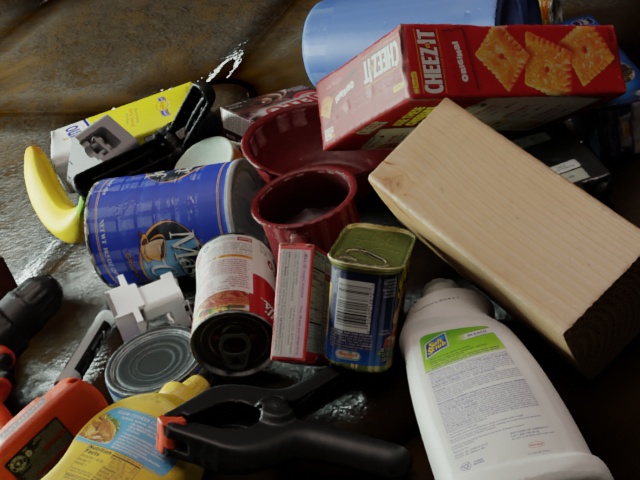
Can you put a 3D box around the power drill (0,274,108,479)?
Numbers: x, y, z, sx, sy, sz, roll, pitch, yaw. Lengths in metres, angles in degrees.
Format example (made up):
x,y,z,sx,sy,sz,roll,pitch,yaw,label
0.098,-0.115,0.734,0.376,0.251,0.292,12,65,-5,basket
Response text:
x,y,z,sx,sy,sz,roll,pitch,yaw,label
-0.246,0.117,0.855,0.184,0.057,0.188,-47,40,-18,power drill

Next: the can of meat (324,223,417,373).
x,y,z,sx,sy,sz,roll,pitch,yaw,label
0.037,0.042,0.806,0.057,0.084,0.102,8,18,9,can of meat

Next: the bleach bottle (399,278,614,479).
x,y,z,sx,sy,sz,roll,pitch,yaw,label
0.114,0.102,0.729,0.102,0.068,0.251,-15,31,2,bleach bottle

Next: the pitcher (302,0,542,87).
x,y,z,sx,sy,sz,roll,pitch,yaw,label
0.109,-0.222,1.143,0.243,0.145,0.149,3,32,32,pitcher

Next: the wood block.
x,y,z,sx,sy,sz,roll,pitch,yaw,label
0.144,-0.004,0.784,0.091,0.090,0.206,-46,52,-3,wood block

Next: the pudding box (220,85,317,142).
x,y,z,sx,sy,sz,roll,pitch,yaw,label
-0.035,-0.129,1.138,0.113,0.039,0.090,-23,31,-31,pudding box

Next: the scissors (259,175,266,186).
x,y,z,sx,sy,sz,roll,pitch,yaw,label
-0.040,-0.055,1.071,0.096,0.016,0.202,-37,38,-27,scissors

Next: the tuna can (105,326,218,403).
x,y,z,sx,sy,sz,roll,pitch,yaw,label
-0.128,0.107,0.854,0.086,0.034,0.086,-12,33,8,tuna can

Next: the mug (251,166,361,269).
x,y,z,sx,sy,sz,roll,pitch,yaw,label
-0.006,0.001,0.912,0.093,0.081,0.117,-8,34,13,mug

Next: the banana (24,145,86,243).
x,y,z,sx,sy,sz,roll,pitch,yaw,label
-0.270,-0.041,1.111,0.037,0.070,0.198,5,16,-35,banana

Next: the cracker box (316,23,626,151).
x,y,z,sx,sy,sz,roll,pitch,yaw,label
0.126,-0.132,0.927,0.213,0.072,0.164,-4,-8,-25,cracker box

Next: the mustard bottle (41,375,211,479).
x,y,z,sx,sy,sz,roll,pitch,yaw,label
-0.137,0.164,0.751,0.096,0.058,0.191,14,44,27,mustard bottle

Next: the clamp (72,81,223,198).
x,y,z,sx,sy,sz,roll,pitch,yaw,label
-0.142,-0.104,1.077,0.165,0.036,0.209,-35,-3,18,clamp

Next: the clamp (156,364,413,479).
x,y,z,sx,sy,sz,roll,pitch,yaw,label
-0.023,0.133,0.735,0.171,0.039,0.120,-10,26,-23,clamp

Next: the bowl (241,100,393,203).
x,y,z,sx,sy,sz,roll,pitch,yaw,label
0.006,-0.076,1.031,0.162,0.055,0.162,-3,33,2,bowl

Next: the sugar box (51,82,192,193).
x,y,z,sx,sy,sz,roll,pitch,yaw,label
-0.218,-0.119,1.219,0.176,0.048,0.093,-18,33,-4,sugar box

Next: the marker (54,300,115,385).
x,y,z,sx,sy,sz,roll,pitch,yaw,label
-0.197,0.087,0.929,0.020,0.020,0.121,-3,35,20,marker

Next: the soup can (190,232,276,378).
x,y,z,sx,sy,sz,roll,pitch,yaw,label
-0.068,0.050,0.847,0.068,0.068,0.102,-13,37,6,soup can

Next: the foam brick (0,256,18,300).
x,y,z,sx,sy,sz,roll,pitch,yaw,label
-0.334,0.051,1.015,0.053,0.051,0.078,16,46,39,foam brick

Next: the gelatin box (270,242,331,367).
x,y,z,sx,sy,sz,roll,pitch,yaw,label
-0.012,0.050,0.813,0.030,0.089,0.073,1,-8,14,gelatin box

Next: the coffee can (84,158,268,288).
x,y,z,sx,sy,sz,roll,pitch,yaw,label
-0.128,-0.014,0.970,0.140,0.103,0.102,-7,34,15,coffee can
